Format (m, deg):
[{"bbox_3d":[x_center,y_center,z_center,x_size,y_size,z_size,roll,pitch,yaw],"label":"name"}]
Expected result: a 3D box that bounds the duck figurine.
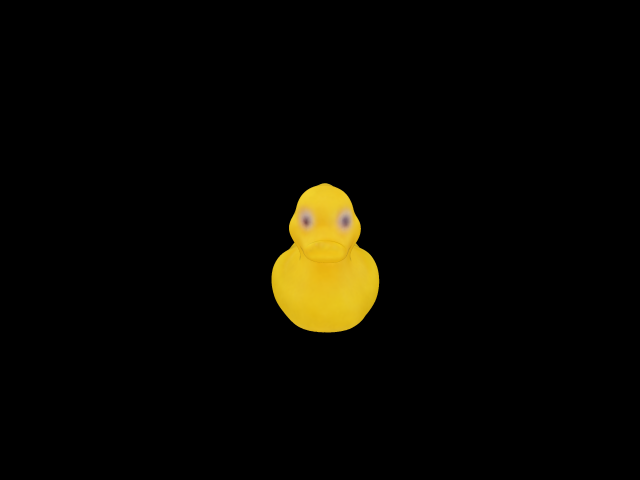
[{"bbox_3d":[0.004,0.001,0.400,0.077,0.086,0.104,0,28,0],"label":"duck figurine"}]
